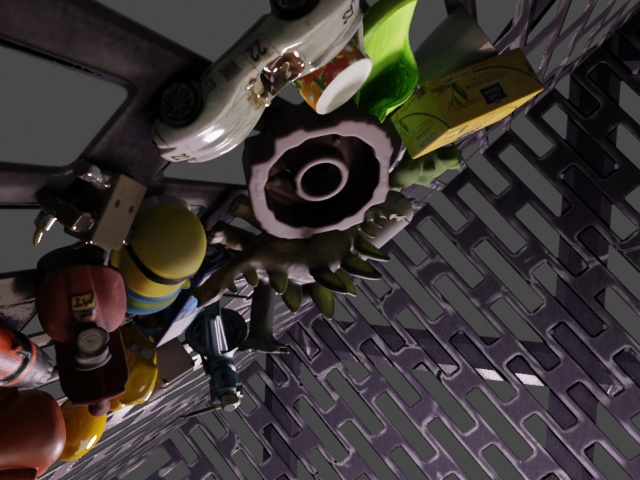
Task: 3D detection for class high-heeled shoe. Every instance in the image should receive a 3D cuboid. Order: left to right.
[{"bbox_3d":[0.115,-0.166,0.861,0.145,0.086,0.248,-41,175,-36],"label":"high-heeled shoe"}]

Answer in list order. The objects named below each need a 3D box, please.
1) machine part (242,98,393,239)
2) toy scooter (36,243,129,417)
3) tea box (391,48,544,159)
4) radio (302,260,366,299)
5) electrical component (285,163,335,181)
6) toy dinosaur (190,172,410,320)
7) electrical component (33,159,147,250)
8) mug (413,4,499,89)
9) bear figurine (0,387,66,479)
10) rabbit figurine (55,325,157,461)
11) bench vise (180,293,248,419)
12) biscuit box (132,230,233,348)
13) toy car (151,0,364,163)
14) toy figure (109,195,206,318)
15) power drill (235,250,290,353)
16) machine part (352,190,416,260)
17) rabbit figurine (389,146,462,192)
[{"bbox_3d":[-0.004,-0.078,0.607,0.179,0.056,0.179,-12,138,-11],"label":"machine part"},{"bbox_3d":[-0.222,0.094,0.514,0.075,0.135,0.184,-9,157,-25],"label":"toy scooter"},{"bbox_3d":[0.190,-0.177,0.698,0.170,0.068,0.098,-27,176,-22],"label":"tea box"},{"bbox_3d":[0.021,0.014,1.053,0.073,0.131,0.229,-2,-163,24],"label":"radio"},{"bbox_3d":[0.006,-0.095,0.697,0.119,0.048,0.074,20,80,-48],"label":"electrical component"},{"bbox_3d":[-0.002,-0.002,0.767,0.105,0.198,0.471,-43,174,39],"label":"toy dinosaur"},{"bbox_3d":[-0.185,-0.024,0.437,0.102,0.045,0.078,13,97,-81],"label":"electrical component"},{"bbox_3d":[0.174,-0.250,0.729,0.107,0.081,0.109,-34,179,24],"label":"mug"},{"bbox_3d":[-0.391,0.238,0.586,0.132,0.120,0.196,-29,171,41],"label":"bear figurine"},{"bbox_3d":[-0.305,0.199,0.714,0.173,0.122,0.162,-65,-159,-4],"label":"rabbit figurine"},{"bbox_3d":[-0.196,0.196,1.020,0.129,0.224,0.240,-1,130,-5],"label":"bench vise"},{"bbox_3d":[-0.195,0.071,0.752,0.059,0.063,0.202,-28,163,-50],"label":"biscuit box"},{"bbox_3d":[-0.050,-0.132,0.424,0.202,0.056,0.073,-42,171,5],"label":"toy car"},{"bbox_3d":[-0.171,0.026,0.562,0.082,0.089,0.180,-41,171,-46],"label":"toy figure"},{"bbox_3d":[-0.087,0.100,0.961,0.232,0.086,0.207,38,58,-73],"label":"power drill"},{"bbox_3d":[0.092,-0.022,0.967,0.243,0.079,0.079,-38,170,-37],"label":"machine part"},{"bbox_3d":[0.164,-0.151,1.031,0.159,0.121,0.170,-27,-175,38],"label":"rabbit figurine"}]
